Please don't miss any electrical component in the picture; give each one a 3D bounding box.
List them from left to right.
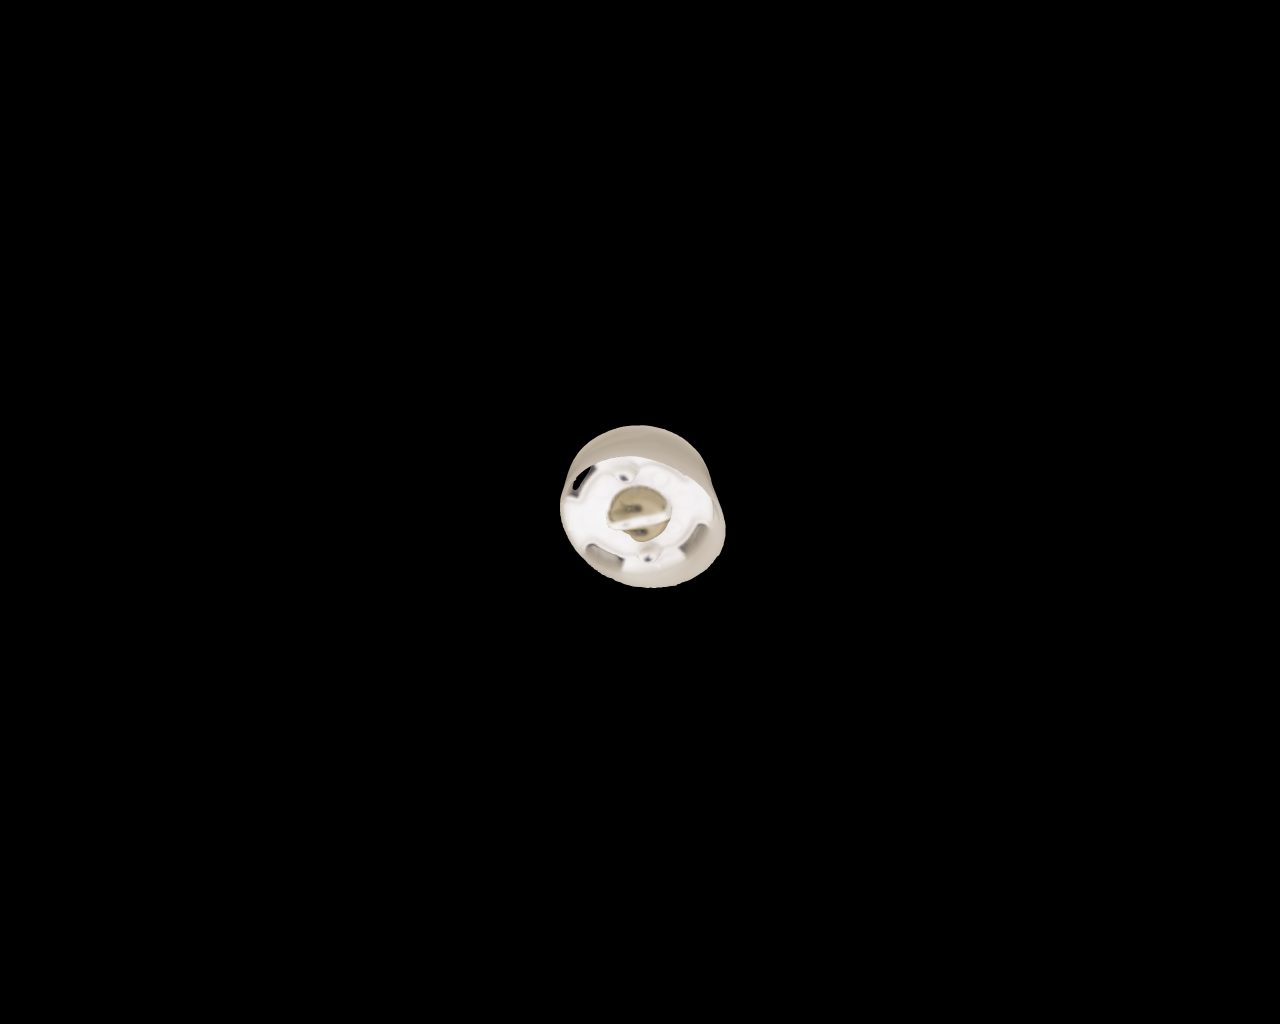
[{"bbox_3d":[0.001,-0.003,0.650,0.099,0.099,0.064,0,33,0],"label":"electrical component"}]
